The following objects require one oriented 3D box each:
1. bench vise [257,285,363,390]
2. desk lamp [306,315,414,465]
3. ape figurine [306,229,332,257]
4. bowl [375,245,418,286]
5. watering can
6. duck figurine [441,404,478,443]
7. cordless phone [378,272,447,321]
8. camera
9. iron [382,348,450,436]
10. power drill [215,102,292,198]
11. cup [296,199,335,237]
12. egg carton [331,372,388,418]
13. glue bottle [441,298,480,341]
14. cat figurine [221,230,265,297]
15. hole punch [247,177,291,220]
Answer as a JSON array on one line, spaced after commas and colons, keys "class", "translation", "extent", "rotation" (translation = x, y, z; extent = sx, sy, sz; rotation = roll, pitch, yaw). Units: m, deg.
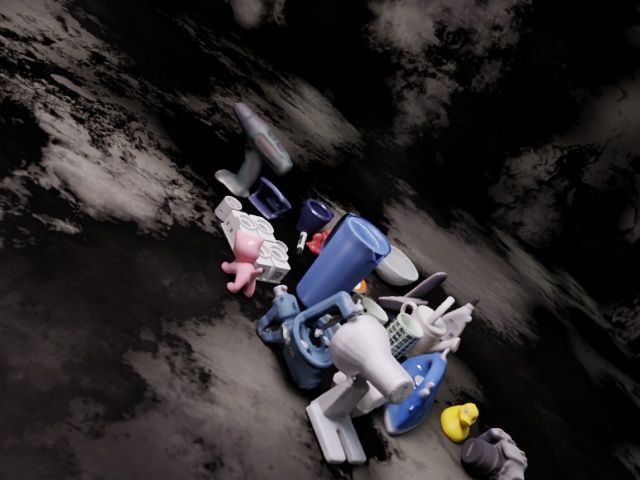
[{"class": "bench vise", "translation": [-0.025, 0.161, 1.143], "extent": [0.207, 0.219, 0.122], "rotation": [45, 24, 11]}, {"class": "desk lamp", "translation": [0.076, 0.280, 1.090], "extent": [0.118, 0.213, 0.202], "rotation": [18, 32, -40]}, {"class": "ape figurine", "translation": [0.015, 0.006, 1.625], "extent": [0.076, 0.092, 0.078], "rotation": [33, 25, -14]}, {"class": "bowl", "translation": [0.223, 0.089, 1.805], "extent": [0.168, 0.074, 0.167], "rotation": [32, 25, -17]}, {"class": "watering can", "translation": [0.294, 0.228, 1.520], "extent": [0.173, 0.194, 0.101], "rotation": [38, 24, -5]}, {"class": "duck figurine", "translation": [0.345, 0.428, 1.382], "extent": [0.077, 0.086, 0.105], "rotation": [41, 24, 4]}, {"class": "cordless phone", "translation": [0.268, 0.149, 1.629], "extent": [0.148, 0.185, 0.094], "rotation": [4, 42, -53]}, {"class": "camera", "translation": [0.398, 0.494, 1.325], "extent": [0.137, 0.100, 0.143], "rotation": [32, 25, -18]}, {"class": "iron", "translation": [0.231, 0.337, 1.306], "extent": [0.118, 0.141, 0.259], "rotation": [42, 24, 6]}, {"class": "power drill", "translation": [-0.198, -0.234, 1.589], "extent": [0.229, 0.208, 0.076], "rotation": [41, 24, 2]}, {"class": "cup", "translation": [-0.018, -0.057, 1.683], "extent": [0.118, 0.095, 0.091], "rotation": [8, 39, -50]}, {"class": "egg carton", "translation": [0.091, 0.316, 1.227], "extent": [0.107, 0.069, 0.151], "rotation": [50, 26, 21]}, {"class": "glue bottle", "translation": [0.414, 0.234, 1.709], "extent": [0.078, 0.173, 0.037], "rotation": [45, 24, 11]}, {"class": "cat figurine", "translation": [-0.161, 0.043, 1.275], "extent": [0.067, 0.117, 0.127], "rotation": [18, 32, -40]}, {"class": "hole punch", "translation": [-0.135, -0.123, 1.632], "extent": [0.108, 0.091, 0.101], "rotation": [46, 25, 14]}]
